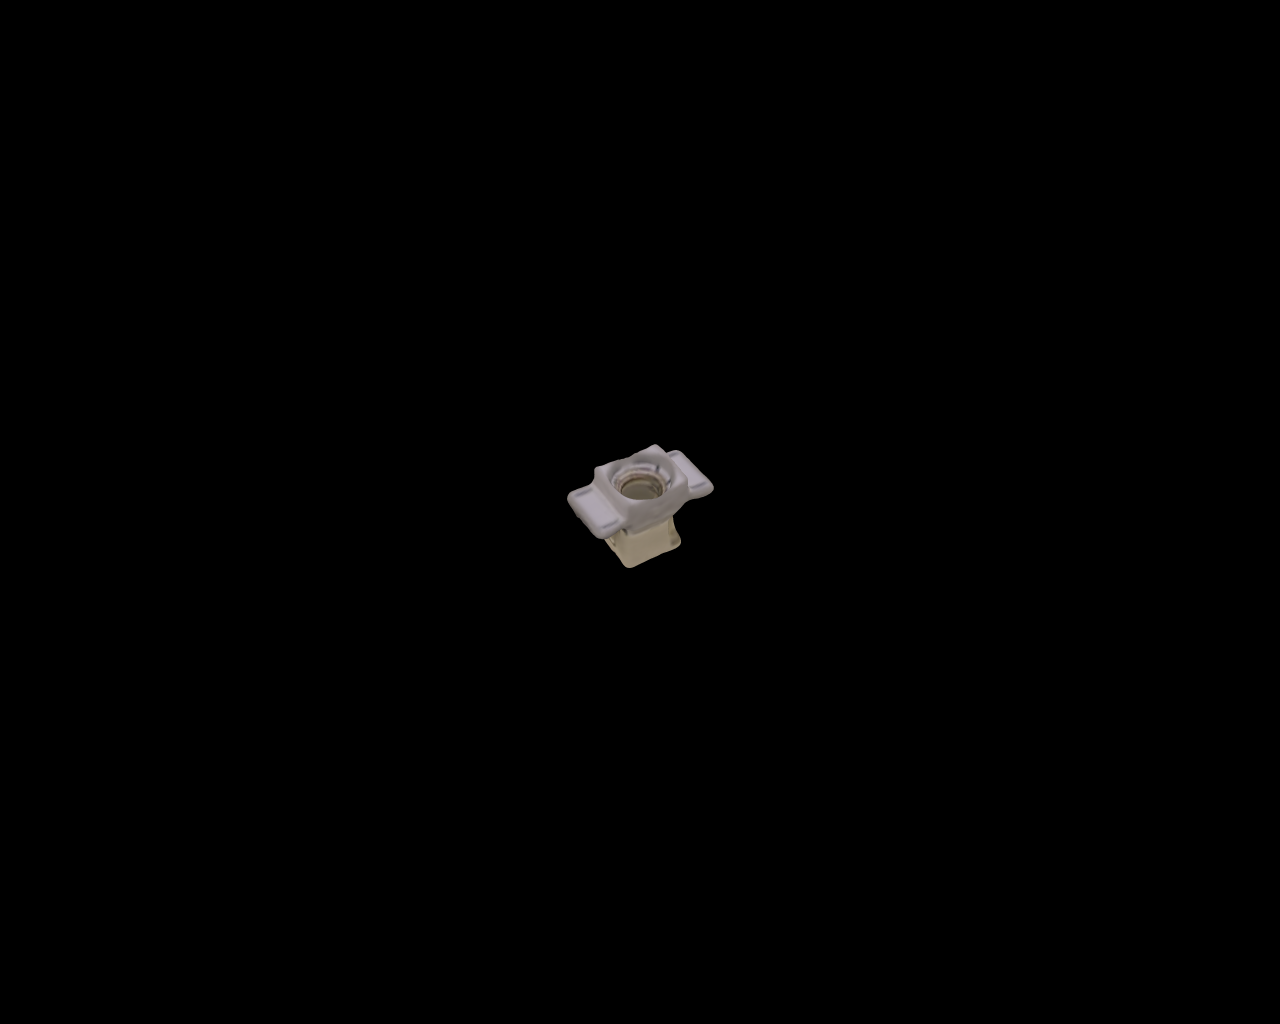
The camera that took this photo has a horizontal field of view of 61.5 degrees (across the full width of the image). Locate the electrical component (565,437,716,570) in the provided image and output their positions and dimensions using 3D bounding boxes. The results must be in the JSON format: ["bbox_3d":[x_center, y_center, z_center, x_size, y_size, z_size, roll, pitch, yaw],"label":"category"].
[{"bbox_3d":[0.001,-0.003,0.650,0.081,0.063,0.042,-22,49,-21],"label":"electrical component"}]
